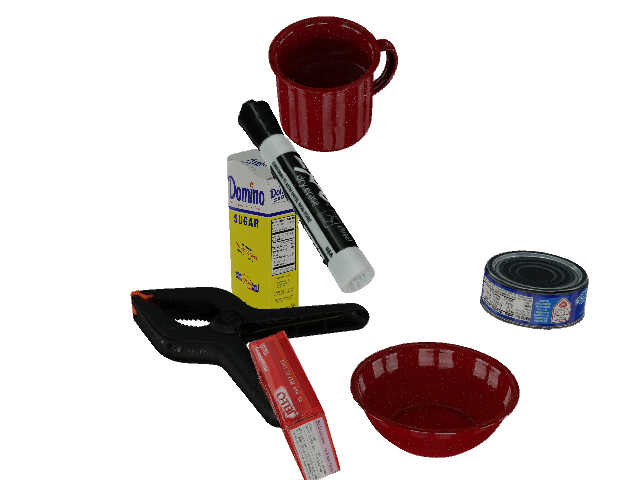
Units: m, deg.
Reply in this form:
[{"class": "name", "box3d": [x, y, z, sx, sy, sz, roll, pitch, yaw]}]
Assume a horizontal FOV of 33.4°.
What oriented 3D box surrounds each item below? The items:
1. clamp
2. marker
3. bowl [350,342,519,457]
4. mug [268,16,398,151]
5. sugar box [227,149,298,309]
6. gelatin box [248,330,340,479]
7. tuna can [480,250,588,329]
[{"class": "clamp", "box3d": [-0.071, 0.079, 0.943, 0.210, 0.036, 0.164, 19, 36, 27]}, {"class": "marker", "box3d": [-0.010, -0.026, 0.543, 0.020, 0.121, 0.020, -25, -27, -14]}, {"class": "bowl", "box3d": [0.109, 0.161, 1.033, 0.162, 0.055, 0.162, -1, 25, 0]}, {"class": "mug", "box3d": [0.014, -0.135, 0.916, 0.117, 0.093, 0.081, -26, -34, -18]}, {"class": "sugar box", "box3d": [-0.064, -0.003, 1.173, 0.048, 0.176, 0.093, -17, 28, -29]}, {"class": "gelatin box", "box3d": [-0.018, 0.116, 0.736, 0.030, 0.073, 0.089, -23, -37, -7]}, {"class": "tuna can", "box3d": [0.176, 0.039, 0.878, 0.086, 0.034, 0.086, 3, 22, -1]}]
